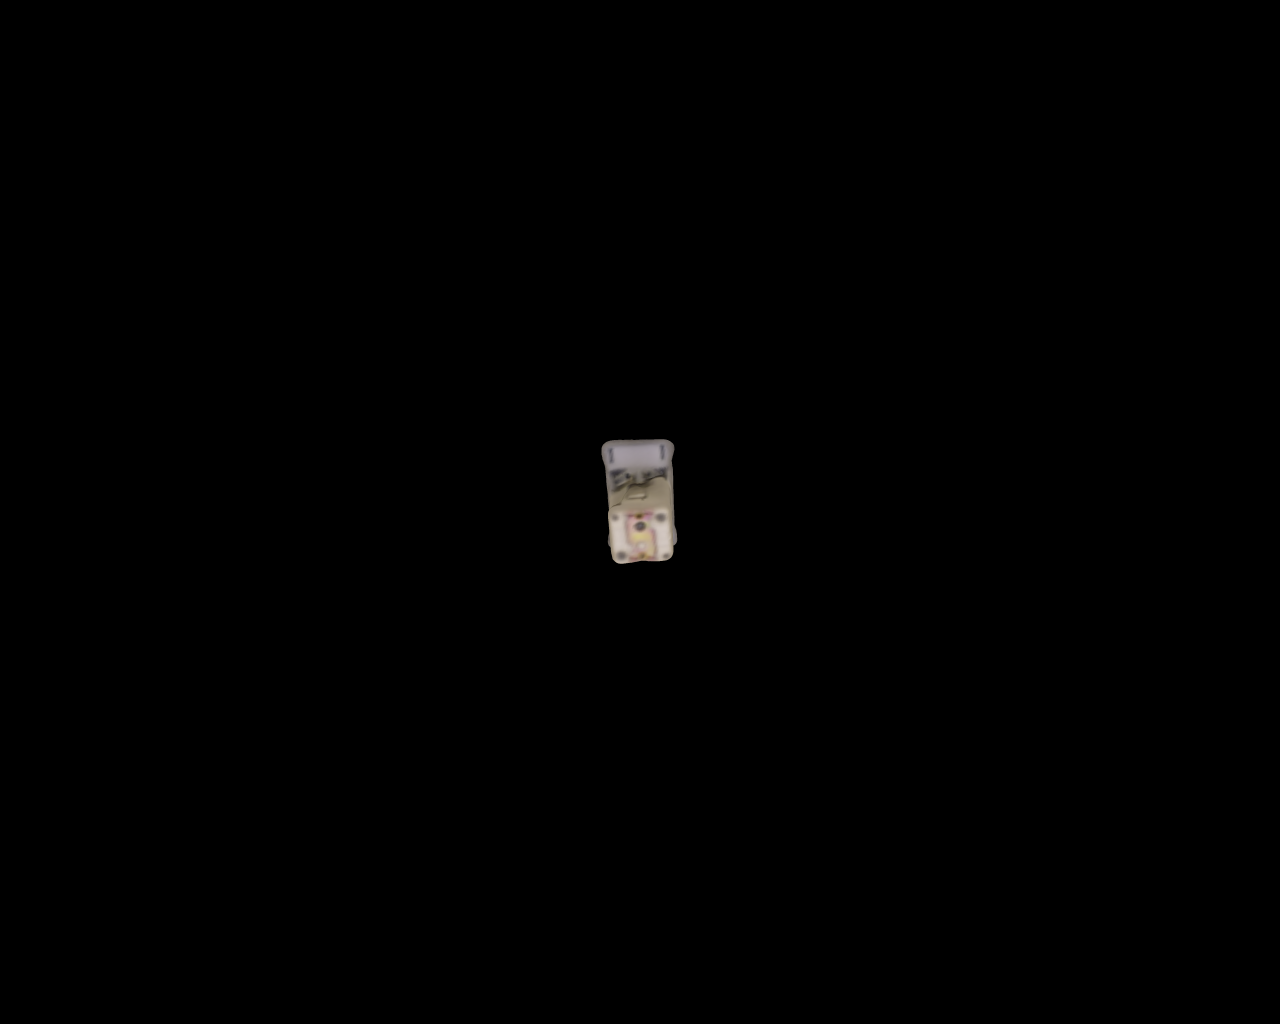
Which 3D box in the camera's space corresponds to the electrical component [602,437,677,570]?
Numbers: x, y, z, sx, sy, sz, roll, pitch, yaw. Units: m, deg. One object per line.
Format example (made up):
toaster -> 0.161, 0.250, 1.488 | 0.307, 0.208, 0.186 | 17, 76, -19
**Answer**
electrical component -> 0.001, -0.003, 0.650 | 0.042, 0.080, 0.064 | -3, 36, 2
